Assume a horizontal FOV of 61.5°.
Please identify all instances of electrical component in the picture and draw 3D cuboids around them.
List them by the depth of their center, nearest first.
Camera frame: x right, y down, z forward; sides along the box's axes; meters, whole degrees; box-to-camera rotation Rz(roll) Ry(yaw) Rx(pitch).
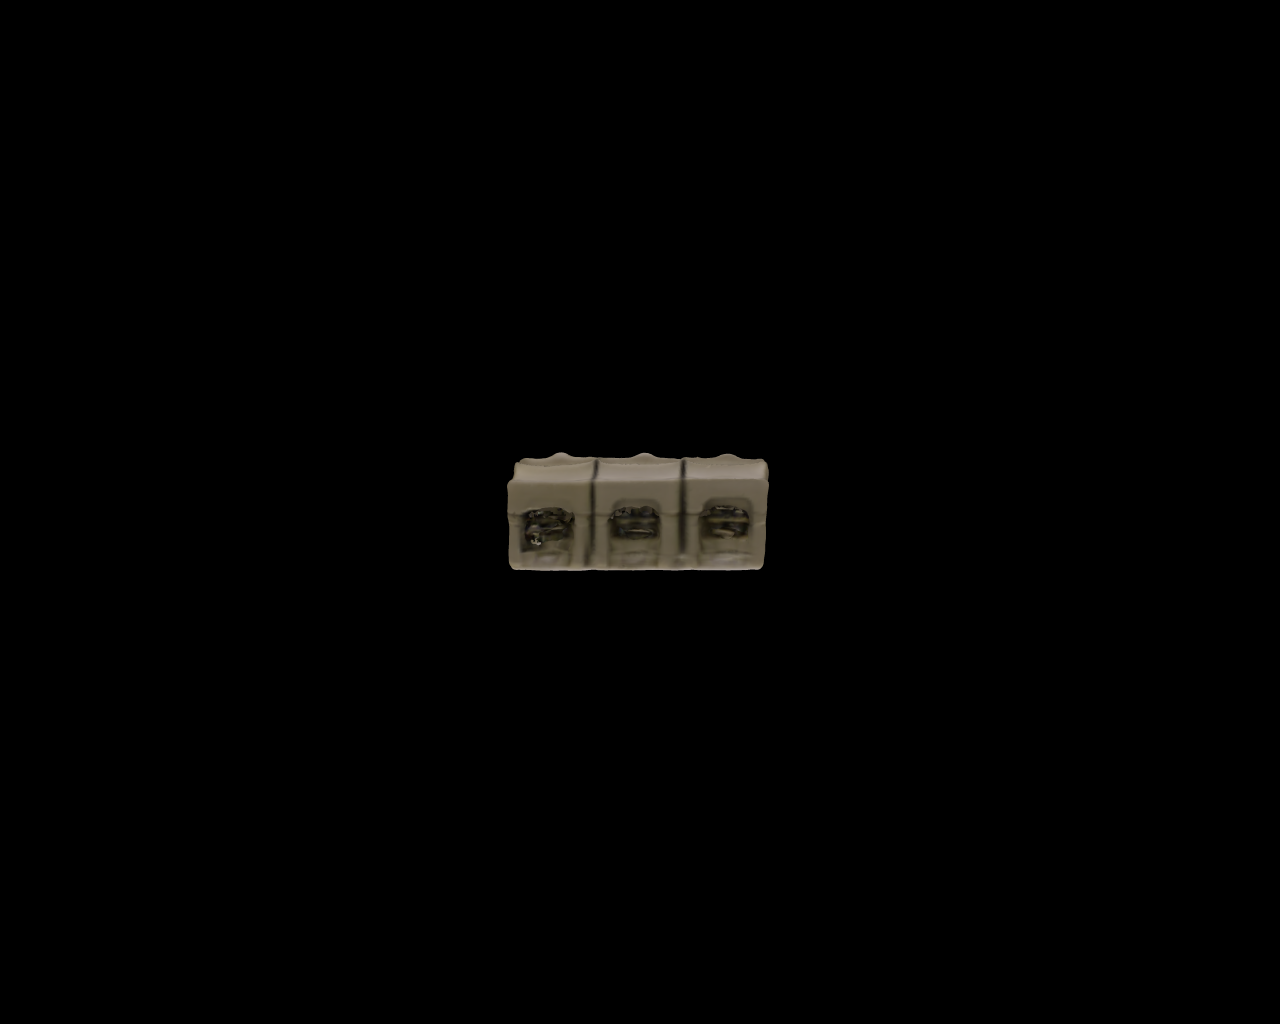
[{"bbox_3d":[0.001,-0.003,0.650,0.150,0.061,0.089,1,8,5],"label":"electrical component"}]
